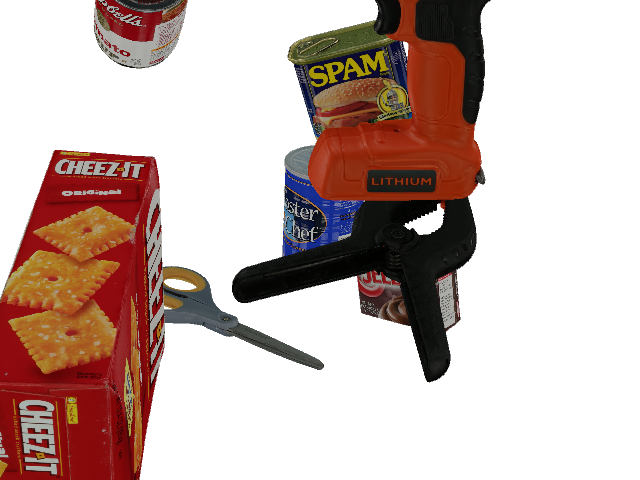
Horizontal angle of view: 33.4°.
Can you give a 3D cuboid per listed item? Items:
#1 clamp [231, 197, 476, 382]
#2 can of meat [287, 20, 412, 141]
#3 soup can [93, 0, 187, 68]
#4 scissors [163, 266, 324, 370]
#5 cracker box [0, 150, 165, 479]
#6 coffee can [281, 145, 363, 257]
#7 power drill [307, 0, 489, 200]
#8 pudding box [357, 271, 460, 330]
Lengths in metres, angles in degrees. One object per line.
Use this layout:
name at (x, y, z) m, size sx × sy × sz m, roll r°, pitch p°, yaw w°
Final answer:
clamp at (0.061, 0.015, 0.776) m, size 0.165 × 0.036 × 0.209 m, roll 27°, pitch 45°, yaw 27°
can of meat at (0.031, -0.140, 0.944) m, size 0.102 × 0.084 × 0.057 m, roll -12°, pitch 28°, yaw 10°
soup can at (-0.134, -0.179, 0.795) m, size 0.068 × 0.068 × 0.102 m, roll 0°, pitch -15°, yaw -14°
scissors at (-0.080, 0.061, 0.909) m, size 0.202 × 0.016 × 0.096 m, roll 14°, pitch 26°, yaw 12°
cracker box at (-0.132, 0.071, 0.604) m, size 0.072 × 0.164 × 0.213 m, roll 3°, pitch 34°, yaw -3°
coffee can at (0.004, -0.037, 1.346) m, size 0.103 × 0.140 × 0.103 m, roll 2°, pitch 27°, yaw -1°
power drill at (0.036, -0.113, 0.609) m, size 0.184 × 0.188 × 0.057 m, roll 0°, pitch 37°, yaw -7°
pudding box at (0.089, 0.040, 1.105) m, size 0.114 × 0.090 × 0.039 m, roll 11°, pitch 28°, yaw 40°
